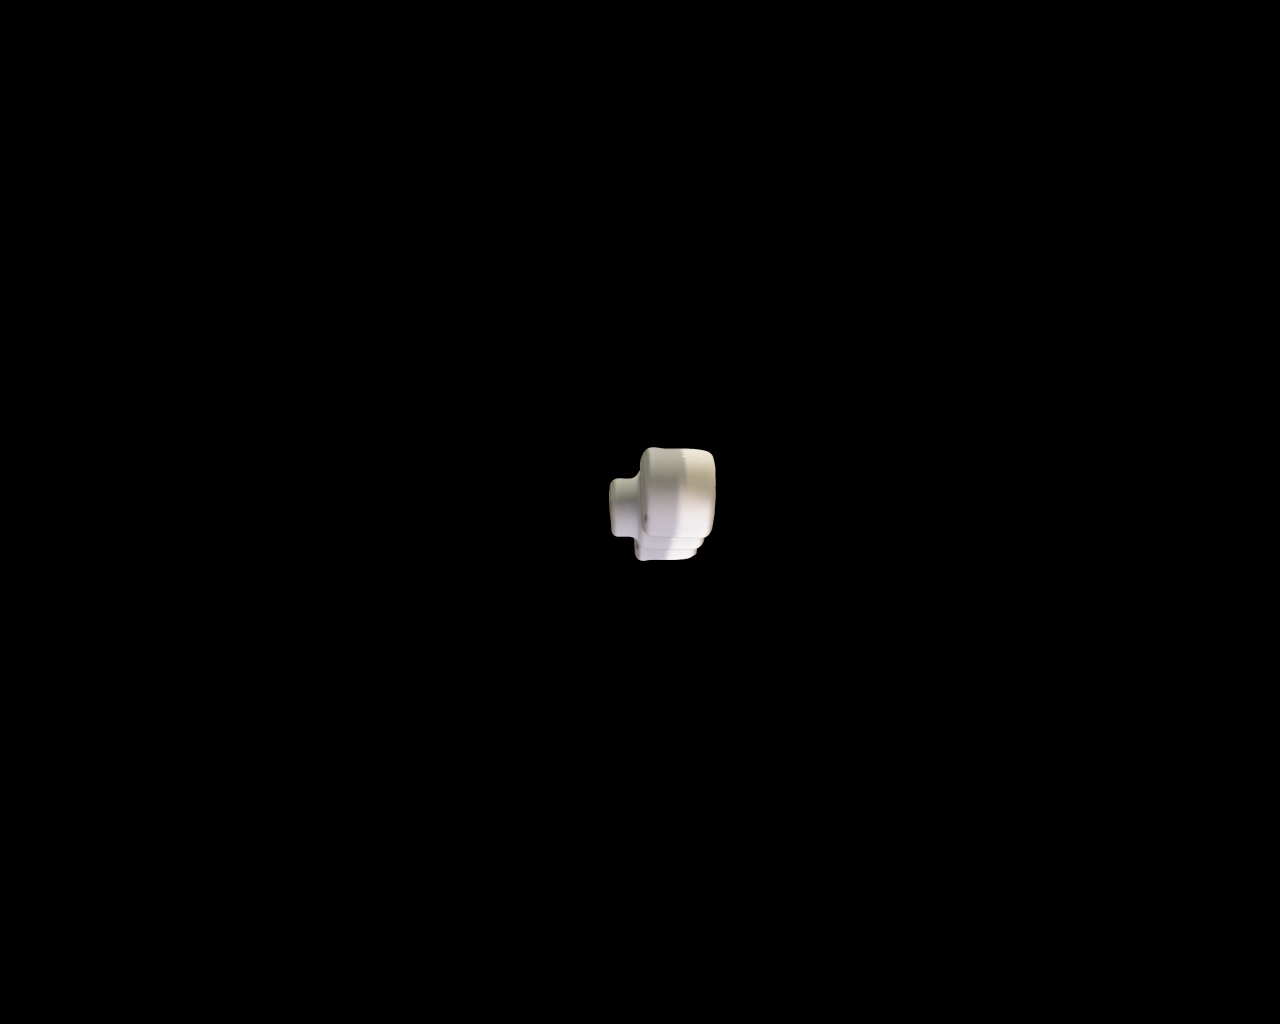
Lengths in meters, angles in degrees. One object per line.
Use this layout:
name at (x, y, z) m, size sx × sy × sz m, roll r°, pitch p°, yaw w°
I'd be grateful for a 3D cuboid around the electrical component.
electrical component at (0.001, -0.003, 0.650) m, size 0.074 × 0.052 × 0.138 m, roll 1°, pitch -11°, yaw -4°
